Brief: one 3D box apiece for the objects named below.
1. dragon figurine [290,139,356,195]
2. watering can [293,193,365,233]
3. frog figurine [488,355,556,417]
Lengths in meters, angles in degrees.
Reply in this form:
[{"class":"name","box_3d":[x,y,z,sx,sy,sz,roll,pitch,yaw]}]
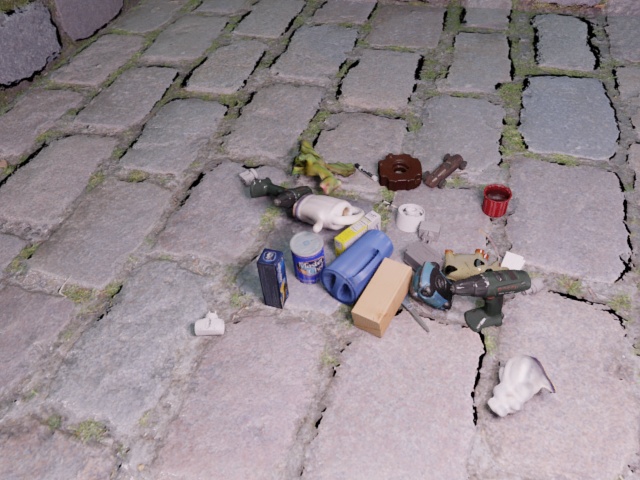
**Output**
[{"class":"dragon figurine","box_3d":[0.019,-0.291,1.983,0.242,0.119,0.419,16,32,-5]},{"class":"watering can","box_3d":[0.005,-0.086,1.704,0.225,0.103,0.350,14,17,30]},{"class":"frog figurine","box_3d":[0.483,0.360,1.283,0.159,0.121,0.139,-20,14,-1]}]
